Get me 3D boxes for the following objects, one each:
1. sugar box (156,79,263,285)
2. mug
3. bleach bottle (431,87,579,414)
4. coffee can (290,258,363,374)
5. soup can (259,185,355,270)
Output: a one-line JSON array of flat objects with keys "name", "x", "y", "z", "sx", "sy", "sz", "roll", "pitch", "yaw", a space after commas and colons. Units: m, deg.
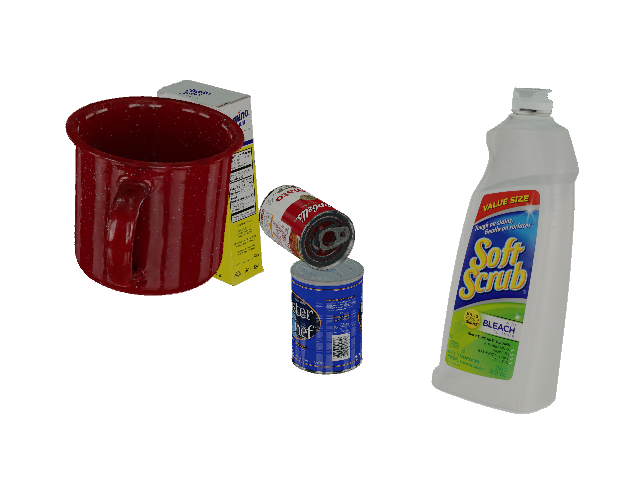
[{"name": "sugar box", "x": -0.103, "y": -0.054, "z": 0.994, "sx": 0.093, "sy": 0.176, "sz": 0.048, "roll": 19, "pitch": 35, "yaw": 41}, {"name": "mug", "x": -0.092, "y": -0.018, "z": 0.567, "sx": 0.093, "sy": 0.081, "sz": 0.117, "roll": 8, "pitch": 28, "yaw": 0}, {"name": "bleach bottle", "x": 0.150, "y": 0.004, "z": 0.851, "sx": 0.103, "sy": 0.251, "sz": 0.067, "roll": 13, "pitch": 15, "yaw": 41}, {"name": "coffee can", "x": 0.009, "y": 0.104, "z": 1.511, "sx": 0.103, "sy": 0.140, "sz": 0.103, "roll": 0, "pitch": 19, "yaw": 0}, {"name": "soup can", "x": -0.016, "y": -0.016, "z": 1.174, "sx": 0.068, "sy": 0.068, "sz": 0.102, "roll": 0, "pitch": 19, "yaw": -31}]
